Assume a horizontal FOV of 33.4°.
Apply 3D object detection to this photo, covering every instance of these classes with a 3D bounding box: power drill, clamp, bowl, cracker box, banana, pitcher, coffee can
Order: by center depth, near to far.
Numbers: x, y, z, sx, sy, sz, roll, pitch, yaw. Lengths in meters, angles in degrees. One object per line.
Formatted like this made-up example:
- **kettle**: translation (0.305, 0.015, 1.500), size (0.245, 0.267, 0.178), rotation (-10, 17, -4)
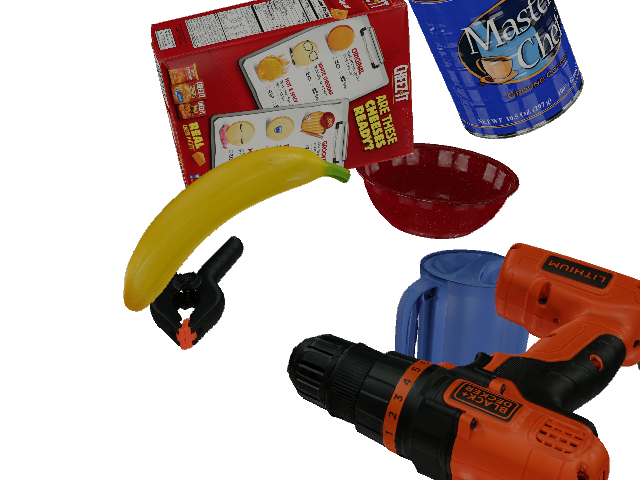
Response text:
- **power drill**: translation (0.099, 0.068, 0.615), size (0.185, 0.057, 0.187), rotation (22, 37, 28)
- **banana**: translation (-0.075, -0.016, 0.780), size (0.198, 0.069, 0.037), rotation (-30, 30, 8)
- **coffee can**: translation (0.133, -0.165, 0.825), size (0.103, 0.140, 0.103), rotation (-21, 34, 14)
- **cracker box**: translation (-0.030, -0.133, 0.947), size (0.213, 0.164, 0.072), rotation (-15, 44, -7)
- **bowl**: translation (0.113, -0.045, 1.057), size (0.162, 0.055, 0.162), rotation (4, 24, -2)
- **clamp**: translation (-0.134, 0.049, 1.157), size (0.120, 0.039, 0.171), rotation (-14, 40, -5)
- **pitcher**: translation (0.161, 0.140, 1.212), size (0.149, 0.243, 0.145), rotation (7, 17, 9)
